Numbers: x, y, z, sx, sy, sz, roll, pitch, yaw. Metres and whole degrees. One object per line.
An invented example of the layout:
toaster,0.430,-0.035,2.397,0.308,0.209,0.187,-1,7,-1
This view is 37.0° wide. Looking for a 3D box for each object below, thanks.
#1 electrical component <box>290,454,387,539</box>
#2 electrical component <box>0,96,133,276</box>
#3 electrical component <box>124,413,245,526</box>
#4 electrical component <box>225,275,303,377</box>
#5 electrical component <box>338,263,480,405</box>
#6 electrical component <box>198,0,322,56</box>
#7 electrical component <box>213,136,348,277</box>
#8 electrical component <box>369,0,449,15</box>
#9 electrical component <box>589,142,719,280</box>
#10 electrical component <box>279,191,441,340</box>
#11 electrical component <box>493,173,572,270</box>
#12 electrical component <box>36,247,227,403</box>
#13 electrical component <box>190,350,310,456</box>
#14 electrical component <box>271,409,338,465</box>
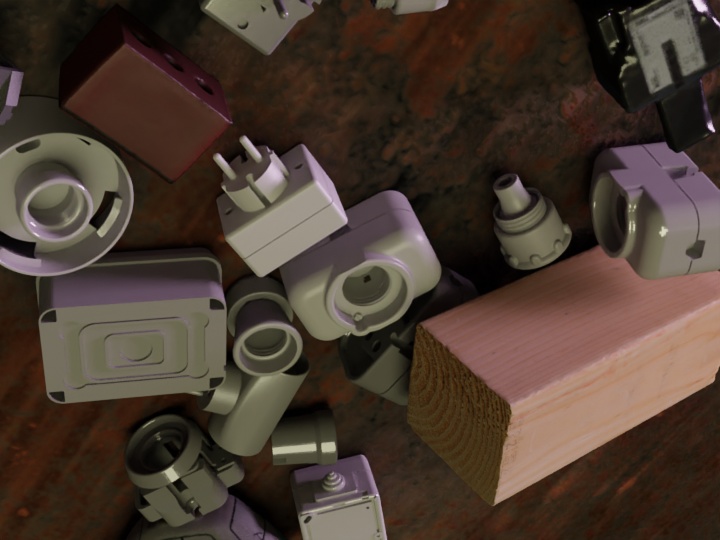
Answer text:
electrical component,-0.017,0.186,0.826,0.062,0.061,0.096,-13,119,-6
electrical component,-0.182,-0.047,0.615,0.099,0.064,0.099,-16,127,-22
electrical component,-0.129,0.138,0.756,0.078,0.058,0.057,-25,131,3
electrical component,-0.064,0.035,0.700,0.045,0.055,0.045,-8,127,-11
electrical component,0.039,0.043,0.736,0.059,0.053,0.095,29,113,-32
electrical component,-0.040,-0.153,0.555,0.047,0.075,0.083,31,112,-32
electrical component,-0.058,-0.048,0.645,0.066,0.047,0.076,-32,128,8
electrical component,0.018,-0.161,0.587,0.062,0.043,0.043,-9,127,-8
electrical component,0.188,-0.039,0.692,0.059,0.095,0.053,-7,127,-11
electrical component,0.000,0.000,0.690,0.095,0.059,0.053,-27,128,5
electrical component,0.107,-0.035,0.706,0.048,0.048,0.062,-29,121,6
electrical component,-0.142,0.033,0.674,0.113,0.057,0.078,-4,126,-13
electrical component,-0.086,0.082,0.735,0.079,0.043,0.077,17,119,-26
electrical component,-0.041,0.123,0.782,0.046,0.040,0.040,-5,127,-7
